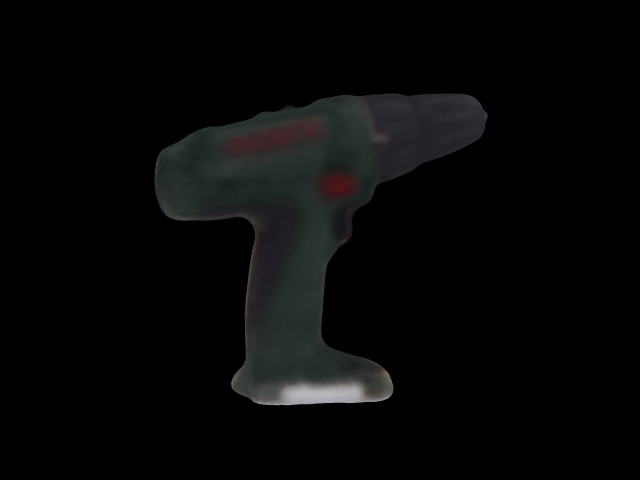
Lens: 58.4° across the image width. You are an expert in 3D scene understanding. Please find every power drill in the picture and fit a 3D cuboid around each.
[{"bbox_3d":[0.004,0.001,0.400,0.229,0.208,0.075,0,0,-4],"label":"power drill"}]
